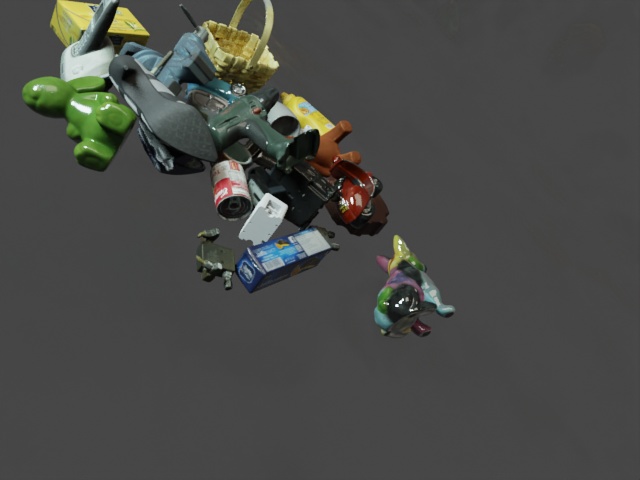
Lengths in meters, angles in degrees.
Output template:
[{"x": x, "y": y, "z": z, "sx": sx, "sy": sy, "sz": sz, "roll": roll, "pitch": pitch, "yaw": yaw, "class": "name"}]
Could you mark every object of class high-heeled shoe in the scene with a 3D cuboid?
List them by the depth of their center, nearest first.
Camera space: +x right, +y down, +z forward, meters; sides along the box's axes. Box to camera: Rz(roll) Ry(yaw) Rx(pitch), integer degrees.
[{"x": -0.286, "y": -0.233, "z": 0.982, "sx": 0.248, "sy": 0.086, "sz": 0.145, "roll": 49, "pitch": -7, "yaw": -18, "class": "high-heeled shoe"}]

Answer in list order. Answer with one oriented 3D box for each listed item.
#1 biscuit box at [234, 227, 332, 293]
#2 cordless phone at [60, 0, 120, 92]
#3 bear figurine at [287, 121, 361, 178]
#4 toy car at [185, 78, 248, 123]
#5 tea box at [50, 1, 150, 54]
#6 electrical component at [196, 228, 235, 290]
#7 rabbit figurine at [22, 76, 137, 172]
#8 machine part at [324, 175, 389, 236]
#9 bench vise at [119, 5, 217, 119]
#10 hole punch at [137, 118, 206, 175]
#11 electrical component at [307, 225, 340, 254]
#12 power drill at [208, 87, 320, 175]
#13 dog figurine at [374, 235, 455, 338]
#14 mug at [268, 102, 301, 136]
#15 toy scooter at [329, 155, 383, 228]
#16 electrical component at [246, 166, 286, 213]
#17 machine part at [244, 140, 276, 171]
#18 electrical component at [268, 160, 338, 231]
[{"x": -0.066, "y": 0.034, "z": 0.991, "sx": 0.059, "sy": 0.063, "sz": 0.202, "roll": 51, "pitch": 36, "yaw": 15, "class": "biscuit box"}, {"x": -0.411, "y": -0.363, "z": 1.004, "sx": 0.088, "sy": 0.184, "sz": 0.147, "roll": 16, "pitch": 41, "yaw": -38, "class": "cordless phone"}, {"x": -0.014, "y": -0.214, "z": 1.265, "sx": 0.196, "sy": 0.132, "sz": 0.120, "roll": -3, "pitch": 75, "yaw": -53, "class": "bear figurine"}, {"x": -0.231, "y": -0.291, "z": 1.170, "sx": 0.162, "sy": 0.109, "sz": 0.103, "roll": 27, "pitch": 52, "yaw": -4, "class": "toy car"}, {"x": -0.467, "y": -0.446, "z": 1.147, "sx": 0.098, "sy": 0.068, "sz": 0.169, "roll": 49, "pitch": 36, "yaw": 12, "class": "tea box"}, {"x": -0.178, "y": 0.029, "z": 0.905, "sx": 0.078, "sy": 0.045, "sz": 0.102, "roll": 21, "pitch": 39, "yaw": -24, "class": "electrical component"}, {"x": -0.403, "y": -0.225, "z": 0.910, "sx": 0.170, "sy": 0.121, "sz": 0.159, "roll": 30, "pitch": 28, "yaw": -21, "class": "rabbit figurine"}, {"x": 0.084, "y": -0.087, "z": 1.277, "sx": 0.179, "sy": 0.056, "sz": 0.179, "roll": 26, "pitch": 37, "yaw": -22, "class": "machine part"}, {"x": -0.333, "y": -0.354, "z": 1.084, "sx": 0.241, "sy": 0.223, "sz": 0.128, "roll": 29, "pitch": 3, "yaw": 30, "class": "bench vise"}, {"x": -0.279, "y": -0.182, "z": 1.025, "sx": 0.116, "sy": 0.092, "sz": 0.142, "roll": -22, "pitch": 74, "yaw": -27, "class": "hole punch"}, {"x": -0.002, "y": -0.003, "z": 1.129, "sx": 0.094, "sy": 0.021, "sz": 0.063, "roll": 10, "pitch": 44, "yaw": -35, "class": "electrical component"}, {"x": -0.101, "y": -0.227, "z": 1.077, "sx": 0.207, "sy": 0.085, "sz": 0.232, "roll": 36, "pitch": 51, "yaw": 19, "class": "power drill"}, {"x": 0.165, "y": 0.090, "z": 1.115, "sx": 0.191, "sy": 0.108, "sz": 0.219, "roll": 7, "pitch": 42, "yaw": -35, "class": "dog figurine"}, {"x": -0.113, "y": -0.296, "z": 1.313, "sx": 0.109, "sy": 0.080, "sz": 0.107, "roll": 9, "pitch": 34, "yaw": -31, "class": "mug"}, {"x": 0.066, "y": -0.115, "z": 1.171, "sx": 0.135, "sy": 0.075, "sz": 0.184, "roll": 43, "pitch": 39, "yaw": -14, "class": "toy scooter"}, {"x": -0.106, "y": -0.083, "z": 1.074, "sx": 0.119, "sy": 0.074, "sz": 0.048, "roll": 47, "pitch": 35, "yaw": 17, "class": "electrical component"}, {"x": -0.115, "y": -0.171, "z": 1.177, "sx": 0.139, "sy": 0.039, "sz": 0.084, "roll": 32, "pitch": 46, "yaw": 9, "class": "machine part"}, {"x": -0.050, "y": -0.100, "z": 1.111, "sx": 0.134, "sy": 0.115, "sz": 0.058, "roll": 39, "pitch": 30, "yaw": -1, "class": "electrical component"}]
